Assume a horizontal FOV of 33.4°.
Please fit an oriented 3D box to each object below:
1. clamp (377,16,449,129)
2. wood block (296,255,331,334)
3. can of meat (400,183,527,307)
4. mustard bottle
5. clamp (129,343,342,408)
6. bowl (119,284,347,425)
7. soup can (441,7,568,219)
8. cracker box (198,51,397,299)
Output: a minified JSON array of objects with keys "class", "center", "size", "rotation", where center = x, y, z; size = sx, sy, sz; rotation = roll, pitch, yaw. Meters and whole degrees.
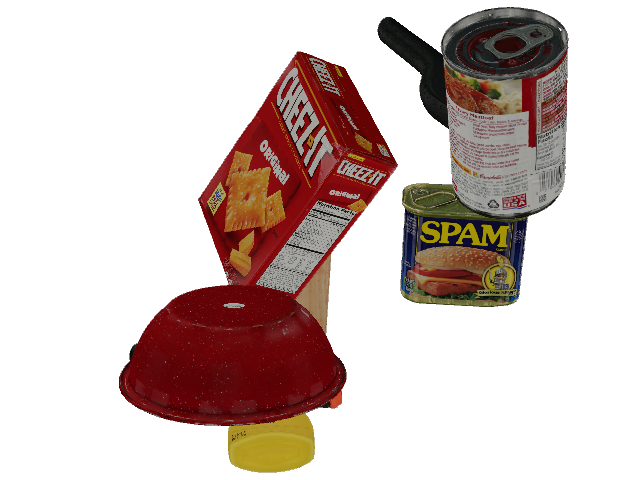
[{"class":"clamp","center":[0.116,-0.157,0.997],"size":[0.120,0.171,0.039],"rotation":[0,-44,-1]},{"class":"wood block","center":[-0.033,0.039,1.399],"size":[0.090,0.206,0.091],"rotation":[3,23,-2]},{"class":"can of meat","center":[0.114,0.005,0.859],"size":[0.102,0.084,0.057],"rotation":[3,25,4]},{"class":"mustard bottle","center":[-0.061,0.191,1.252],"size":[0.096,0.058,0.191],"rotation":[-4,28,-4]},{"class":"clamp","center":[-0.048,0.104,0.963],"size":[0.210,0.036,0.164],"rotation":[11,22,42]},{"class":"bowl","center":[-0.061,0.071,0.750],"size":[0.162,0.055,0.162],"rotation":[0,16,0]},{"class":"soup can","center":[0.106,-0.071,0.607],"size":[0.068,0.102,0.068],"rotation":[-6,42,5]},{"class":"cracker box","center":[-0.032,-0.058,1.089],"size":[0.072,0.214,0.164],"rotation":[14,36,-35]}]
